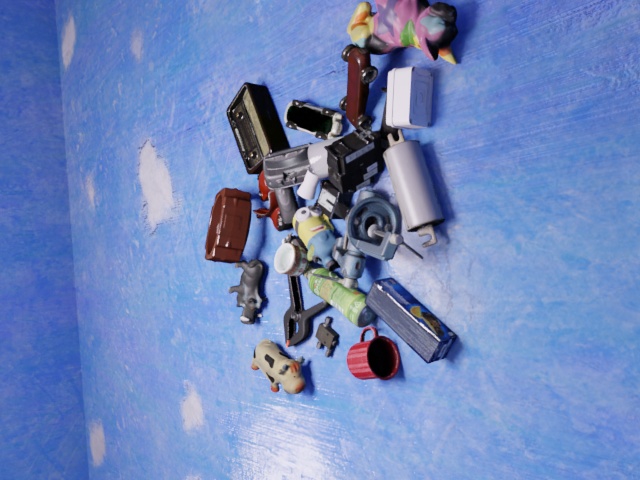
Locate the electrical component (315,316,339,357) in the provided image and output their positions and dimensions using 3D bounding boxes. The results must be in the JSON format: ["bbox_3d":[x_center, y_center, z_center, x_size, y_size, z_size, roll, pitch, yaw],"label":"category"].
[{"bbox_3d":[0.019,0.235,1.313,0.063,0.021,0.094,35,117,41],"label":"electrical component"}]

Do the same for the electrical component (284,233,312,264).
[{"bbox_3d":[-0.060,0.028,1.372,0.078,0.045,0.102,-54,54,34],"label":"electrical component"}]

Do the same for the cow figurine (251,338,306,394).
[{"bbox_3d":[-0.103,0.330,1.406,0.195,0.085,0.127,36,132,42],"label":"cow figurine"}]

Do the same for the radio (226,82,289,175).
[{"bbox_3d":[-0.171,-0.295,1.453,0.131,0.073,0.229,-38,64,42],"label":"radio"}]

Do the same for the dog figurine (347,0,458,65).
[{"bbox_3d":[0.169,-0.397,1.043,0.191,0.108,0.219,-50,59,37],"label":"dog figurine"}]

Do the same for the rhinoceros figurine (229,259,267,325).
[{"bbox_3d":[-0.195,0.144,1.518,0.112,0.073,0.190,19,105,35],"label":"rhinoceros figurine"}]

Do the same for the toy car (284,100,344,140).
[{"bbox_3d":[-0.016,-0.288,1.295,0.202,0.056,0.073,29,107,42],"label":"toy car"}]

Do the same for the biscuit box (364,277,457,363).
[{"bbox_3d":[0.180,0.158,1.097,0.203,0.059,0.062,43,124,37],"label":"biscuit box"}]

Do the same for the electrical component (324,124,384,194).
[{"bbox_3d":[0.074,-0.164,1.140,0.058,0.115,0.134,52,163,35],"label":"electrical component"}]

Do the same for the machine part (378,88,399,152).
[{"bbox_3d":[0.143,-0.247,1.125,0.084,0.039,0.138,34,128,51],"label":"machine part"}]

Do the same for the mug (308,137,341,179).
[{"bbox_3d":[0.042,-0.182,1.217,0.107,0.081,0.109,-18,110,28],"label":"mug"}]

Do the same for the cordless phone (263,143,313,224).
[{"bbox_3d":[-0.056,-0.135,1.323,0.147,0.089,0.184,-13,105,9],"label":"cordless phone"}]

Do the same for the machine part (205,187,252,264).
[{"bbox_3d":[-0.257,-0.037,1.505,0.201,0.087,0.201,168,111,-67],"label":"machine part"}]

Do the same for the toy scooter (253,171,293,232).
[{"bbox_3d":[-0.132,-0.111,1.425,0.135,0.075,0.183,-5,94,50],"label":"toy scooter"}]

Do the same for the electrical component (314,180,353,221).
[{"bbox_3d":[0.042,-0.086,1.246,0.119,0.048,0.074,35,118,41],"label":"electrical component"}]

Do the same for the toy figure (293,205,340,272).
[{"bbox_3d":[-0.006,-0.003,1.283,0.180,0.082,0.089,58,133,24],"label":"toy figure"}]

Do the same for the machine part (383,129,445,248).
[{"bbox_3d":[0.185,-0.105,1.060,0.079,0.079,0.243,-29,72,46],"label":"machine part"}]

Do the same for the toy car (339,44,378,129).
[{"bbox_3d":[0.083,-0.319,1.141,0.089,0.053,0.202,52,162,27],"label":"toy car"}]

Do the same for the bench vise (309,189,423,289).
[{"bbox_3d":[0.101,0.006,1.111,0.223,0.129,0.241,-66,21,-1],"label":"bench vise"}]
